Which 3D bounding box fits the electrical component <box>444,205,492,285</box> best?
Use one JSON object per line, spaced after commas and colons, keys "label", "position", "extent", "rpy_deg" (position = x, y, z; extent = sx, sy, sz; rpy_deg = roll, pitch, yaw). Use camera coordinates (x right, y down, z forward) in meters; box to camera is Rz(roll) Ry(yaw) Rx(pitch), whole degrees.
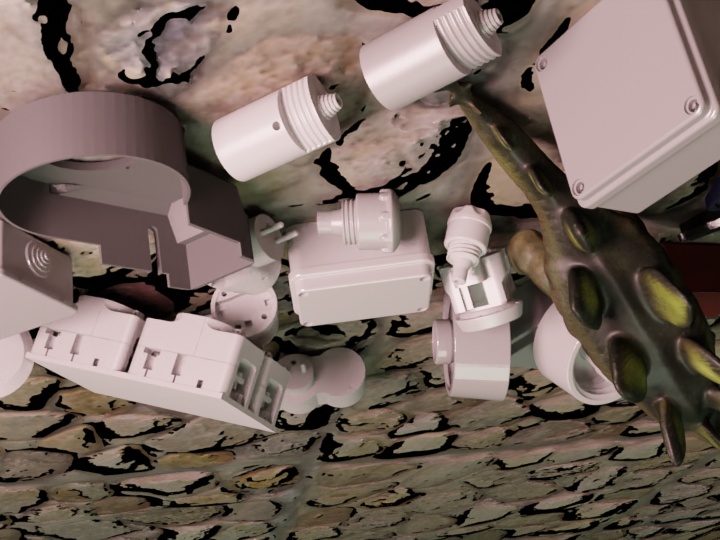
{"label": "electrical component", "position": [0.082, -0.018, 0.835], "extent": [0.035, 0.061, 0.035], "rpy_deg": [11, 156, 5]}

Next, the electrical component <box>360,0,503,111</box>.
{"label": "electrical component", "position": [0.045, -0.128, 0.620], "extent": [0.081, 0.043, 0.043], "rpy_deg": [-23, 151, 28]}

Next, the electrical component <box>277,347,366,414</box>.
{"label": "electrical component", "position": [-0.063, 0.107, 1.066], "extent": [0.138, 0.052, 0.073], "rpy_deg": [-8, 155, -2]}

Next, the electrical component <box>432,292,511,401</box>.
{"label": "electrical component", "position": [0.097, 0.064, 0.970], "extent": [0.060, 0.108, 0.108], "rpy_deg": [-1, 154, -2]}

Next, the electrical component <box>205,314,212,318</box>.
{"label": "electrical component", "position": [-0.125, 0.076, 0.971], "extent": [0.044, 0.065, 0.044], "rpy_deg": [-8, 156, -4]}

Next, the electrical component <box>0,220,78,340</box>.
{"label": "electrical component", "position": [-0.272, 0.009, 0.801], "extent": [0.100, 0.048, 0.100], "rpy_deg": [-18, 153, 19]}

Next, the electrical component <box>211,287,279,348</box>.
{"label": "electrical component", "position": [-0.096, 0.037, 0.911], "extent": [0.055, 0.055, 0.047], "rpy_deg": [-8, 158, -2]}

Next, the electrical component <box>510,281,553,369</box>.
{"label": "electrical component", "position": [0.188, 0.056, 1.034], "extent": [0.113, 0.057, 0.078], "rpy_deg": [8, 150, -31]}

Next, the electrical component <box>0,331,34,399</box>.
{"label": "electrical component", "position": [-0.314, 0.073, 0.887], "extent": [0.080, 0.080, 0.051], "rpy_deg": [8, 156, -31]}

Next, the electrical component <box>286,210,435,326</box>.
{"label": "electrical component", "position": [0.000, 0.000, 0.857], "extent": [0.113, 0.057, 0.078], "rpy_deg": [-7, 155, -3]}

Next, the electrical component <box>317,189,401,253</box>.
{"label": "electrical component", "position": [-0.001, -0.036, 0.800], "extent": [0.062, 0.048, 0.048], "rpy_deg": [-2, 155, 2]}

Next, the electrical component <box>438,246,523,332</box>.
{"label": "electrical component", "position": [0.101, 0.016, 0.886], "extent": [0.058, 0.057, 0.078], "rpy_deg": [-16, -175, 19]}

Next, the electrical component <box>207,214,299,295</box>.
{"label": "electrical component", "position": [-0.084, -0.018, 0.809], "extent": [0.079, 0.043, 0.077], "rpy_deg": [-21, 152, 26]}

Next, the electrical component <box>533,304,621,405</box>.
{"label": "electrical component", "position": [0.217, 0.069, 0.961], "extent": [0.108, 0.060, 0.108], "rpy_deg": [-12, 120, -21]}

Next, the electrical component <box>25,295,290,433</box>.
{"label": "electrical component", "position": [-0.164, 0.076, 0.894], "extent": [0.186, 0.060, 0.105], "rpy_deg": [9, 161, 23]}

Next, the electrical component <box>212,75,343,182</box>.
{"label": "electrical component", "position": [-0.047, -0.090, 0.671], "extent": [0.081, 0.043, 0.043], "rpy_deg": [-21, 152, 24]}

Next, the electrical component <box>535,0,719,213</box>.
{"label": "electrical component", "position": [0.167, -0.105, 0.632], "extent": [0.056, 0.108, 0.109], "rpy_deg": [6, 151, -33]}
